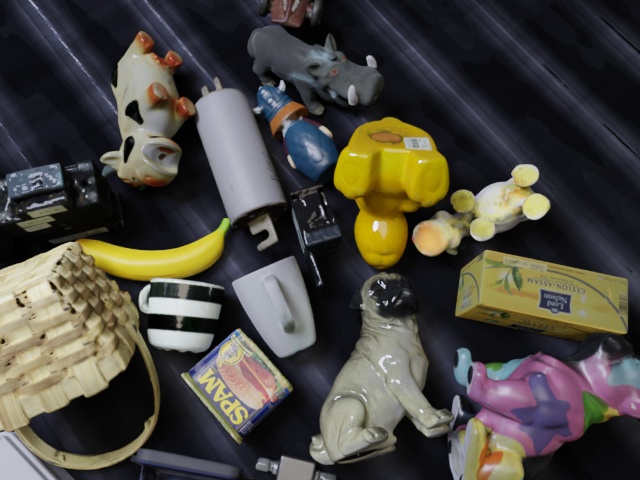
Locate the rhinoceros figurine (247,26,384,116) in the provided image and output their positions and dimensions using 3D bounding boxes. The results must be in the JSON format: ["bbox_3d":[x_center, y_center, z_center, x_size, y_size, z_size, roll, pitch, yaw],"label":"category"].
[{"bbox_3d":[-0.004,-0.229,0.714,0.190,0.112,0.073,28,72,14],"label":"rhinoceros figurine"}]

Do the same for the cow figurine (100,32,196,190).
[{"bbox_3d":[-0.224,-0.151,0.685,0.127,0.085,0.195,-35,59,28],"label":"cow figurine"}]

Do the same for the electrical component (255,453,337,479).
[{"bbox_3d":[-0.031,0.278,0.606,0.094,0.021,0.063,14,74,1],"label":"electrical component"}]

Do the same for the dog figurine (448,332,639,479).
[{"bbox_3d":[0.259,0.192,0.582,0.219,0.108,0.191,5,86,6],"label":"dog figurine"}]

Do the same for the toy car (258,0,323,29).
[{"bbox_3d":[-0.030,-0.370,0.762,0.089,0.053,0.202,14,54,-3],"label":"toy car"}]

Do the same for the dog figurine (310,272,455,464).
[{"bbox_3d":[0.051,0.143,0.622,0.172,0.121,0.191,-14,60,-10],"label":"dog figurine"}]

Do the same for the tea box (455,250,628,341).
[{"bbox_3d":[0.260,0.070,0.643,0.170,0.098,0.068,10,72,2],"label":"tea box"}]

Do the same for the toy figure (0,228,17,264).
[{"bbox_3d":[-0.448,-0.040,0.652,0.180,0.082,0.089,25,55,12],"label":"toy figure"}]

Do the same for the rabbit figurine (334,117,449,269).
[{"bbox_3d":[0.071,-0.052,0.653,0.122,0.173,0.162,-4,29,-5],"label":"rabbit figurine"}]

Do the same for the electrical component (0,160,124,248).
[{"bbox_3d":[-0.306,-0.043,0.631,0.115,0.134,0.058,-16,76,-9],"label":"electrical component"}]

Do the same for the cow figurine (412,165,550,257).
[{"bbox_3d":[0.197,-0.029,0.682,0.167,0.098,0.068,-23,81,10],"label":"cow figurine"}]

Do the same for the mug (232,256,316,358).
[{"bbox_3d":[-0.043,0.080,0.626,0.081,0.109,0.107,-25,90,-14],"label":"mug"}]

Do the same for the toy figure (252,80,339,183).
[{"bbox_3d":[-0.032,-0.143,0.715,0.064,0.057,0.154,-32,73,-18],"label":"toy figure"}]

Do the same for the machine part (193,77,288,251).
[{"bbox_3d":[-0.103,-0.103,0.688,0.079,0.079,0.243,-19,74,-8],"label":"machine part"}]

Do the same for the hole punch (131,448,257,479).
[{"bbox_3d":[-0.140,0.270,0.553,0.142,0.115,0.092,9,67,-4],"label":"hole punch"}]

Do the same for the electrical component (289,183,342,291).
[{"bbox_3d":[-0.001,-0.002,0.664,0.048,0.074,0.119,-17,71,-8],"label":"electrical component"}]
